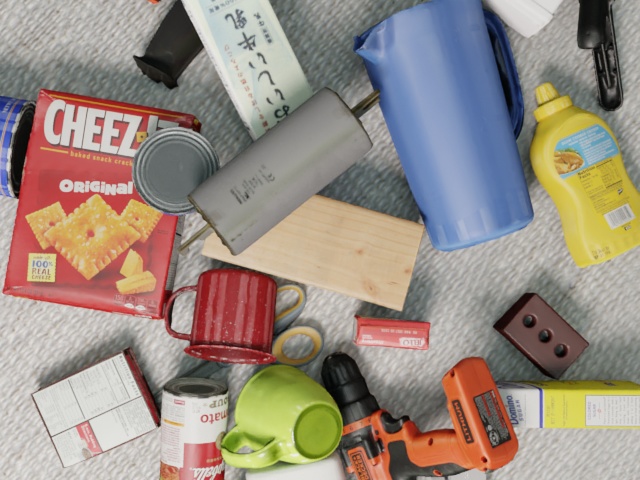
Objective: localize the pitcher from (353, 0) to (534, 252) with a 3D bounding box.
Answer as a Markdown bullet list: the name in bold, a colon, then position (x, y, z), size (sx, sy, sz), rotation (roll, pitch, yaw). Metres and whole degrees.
- **pitcher**: position (0.140, -0.120, 1.082), size (0.149, 0.145, 0.243), rotation (-17, 92, 11)

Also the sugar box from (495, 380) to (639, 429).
- **sugar box**: position (0.240, 0.166, 1.083), size (0.176, 0.093, 0.048), rotation (3, 87, -1)

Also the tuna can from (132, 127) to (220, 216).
- **tuna can**: position (-0.141, -0.067, 1.049), size (0.086, 0.034, 0.086), rotation (0, 88, -6)

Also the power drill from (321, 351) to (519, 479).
- **power drill**: position (0.092, 0.177, 1.054), size (0.188, 0.057, 0.184), rotation (-30, 80, 43)

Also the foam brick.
- **foam brick**: position (0.228, 0.098, 1.105), size (0.078, 0.051, 0.053), rotation (43, 88, 1)

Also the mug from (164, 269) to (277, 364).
- **mug**: position (-0.098, 0.076, 1.072), size (0.117, 0.093, 0.081), rotation (5, 74, 1)

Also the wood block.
- **wood block**: position (-0.007, 0.001, 1.088), size (0.206, 0.091, 0.090), rotation (16, 88, 0)

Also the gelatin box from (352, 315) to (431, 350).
- **gelatin box**: position (0.071, 0.095, 1.086), size (0.073, 0.089, 0.030), rotation (4, 88, -1)

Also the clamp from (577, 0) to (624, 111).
- **clamp**: position (0.285, -0.245, 1.097), size (0.036, 0.164, 0.210), rotation (-6, 65, 21)

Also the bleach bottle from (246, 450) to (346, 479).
- **bleach bottle**: position (-0.003, 0.347, 1.092), size (0.102, 0.068, 0.251), rotation (-11, 91, 1)

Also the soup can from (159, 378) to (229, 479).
- **soup can**: position (-0.128, 0.197, 1.085), size (0.068, 0.068, 0.102), rotation (3, 97, 0)

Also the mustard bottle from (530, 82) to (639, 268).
- **mustard bottle**: position (0.271, -0.074, 1.105), size (0.096, 0.058, 0.191), rotation (-24, 88, -20)

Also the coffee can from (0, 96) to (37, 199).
- **coffee can**: position (-0.366, -0.103, 1.083), size (0.140, 0.103, 0.103), rotation (10, 88, 0)

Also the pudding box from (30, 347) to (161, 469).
- **pudding box**: position (-0.229, 0.174, 1.103), size (0.113, 0.039, 0.090), rotation (-24, 87, 3)

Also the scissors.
- **scissors**: position (-0.079, 0.132, 1.120), size (0.096, 0.016, 0.202), rotation (44, 88, 3)

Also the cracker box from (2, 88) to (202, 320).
- **cracker box**: position (-0.222, -0.035, 1.097), size (0.164, 0.072, 0.214), rotation (10, 88, -1)

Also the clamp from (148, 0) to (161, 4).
- **clamp**: position (-0.139, -0.326, 1.097), size (0.039, 0.120, 0.171), rotation (16, 92, -38)
